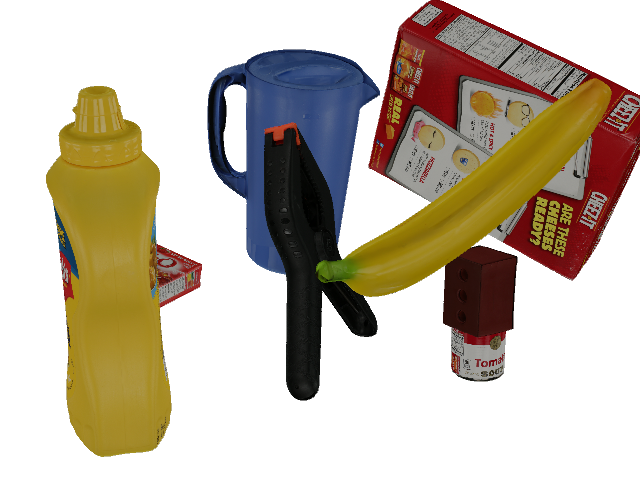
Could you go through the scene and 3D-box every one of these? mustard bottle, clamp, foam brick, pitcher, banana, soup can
[{"bbox_3d":[-0.112,0.012,0.568,0.058,0.192,0.096,-4,26,-12],"label":"mustard bottle"},{"bbox_3d":[-0.004,0.009,0.868,0.036,0.210,0.164,-10,3,22],"label":"clamp"},{"bbox_3d":[0.158,0.050,1.061,0.051,0.078,0.053,-12,20,-36],"label":"foam brick"},{"bbox_3d":[-0.036,-0.088,1.216,0.144,0.243,0.149,-20,37,-40],"label":"pitcher"},{"bbox_3d":[0.088,-0.021,0.623,0.198,0.037,0.069,-36,-13,-3],"label":"banana"},{"bbox_3d":[0.197,0.116,1.332,0.068,0.102,0.068,-1,19,0],"label":"soup can"}]

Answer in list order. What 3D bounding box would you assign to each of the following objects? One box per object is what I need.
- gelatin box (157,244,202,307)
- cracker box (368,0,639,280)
[{"bbox_3d":[-0.173,0.031,1.046,0.089,0.030,0.073,23,31,30],"label":"gelatin box"},{"bbox_3d":[0.157,-0.087,0.909,0.214,0.164,0.072,30,50,17],"label":"cracker box"}]
